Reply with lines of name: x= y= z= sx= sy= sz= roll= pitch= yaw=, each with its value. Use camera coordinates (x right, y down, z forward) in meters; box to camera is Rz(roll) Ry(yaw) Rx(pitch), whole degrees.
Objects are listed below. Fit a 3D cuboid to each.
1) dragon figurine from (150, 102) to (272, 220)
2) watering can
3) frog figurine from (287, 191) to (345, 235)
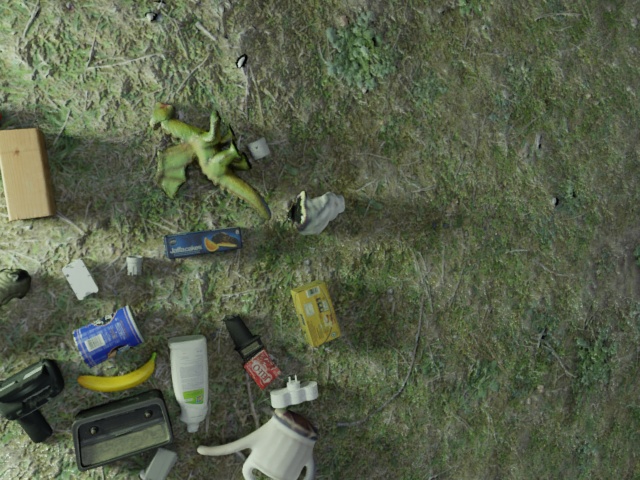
dragon figurine: x=-0.317 y=-0.192 z=1.381 sx=0.243 sy=0.123 sz=0.408 roll=-25 pitch=97 yaw=-1
watering can: x=-0.143 y=0.571 z=1.425 sx=0.345 sy=0.104 sz=0.226 roll=35 pitch=78 yaw=-18
frog figurine: x=0.004 y=-0.074 z=1.479 sx=0.159 sy=0.125 sz=0.135 roll=3 pitch=123 yaw=-29
